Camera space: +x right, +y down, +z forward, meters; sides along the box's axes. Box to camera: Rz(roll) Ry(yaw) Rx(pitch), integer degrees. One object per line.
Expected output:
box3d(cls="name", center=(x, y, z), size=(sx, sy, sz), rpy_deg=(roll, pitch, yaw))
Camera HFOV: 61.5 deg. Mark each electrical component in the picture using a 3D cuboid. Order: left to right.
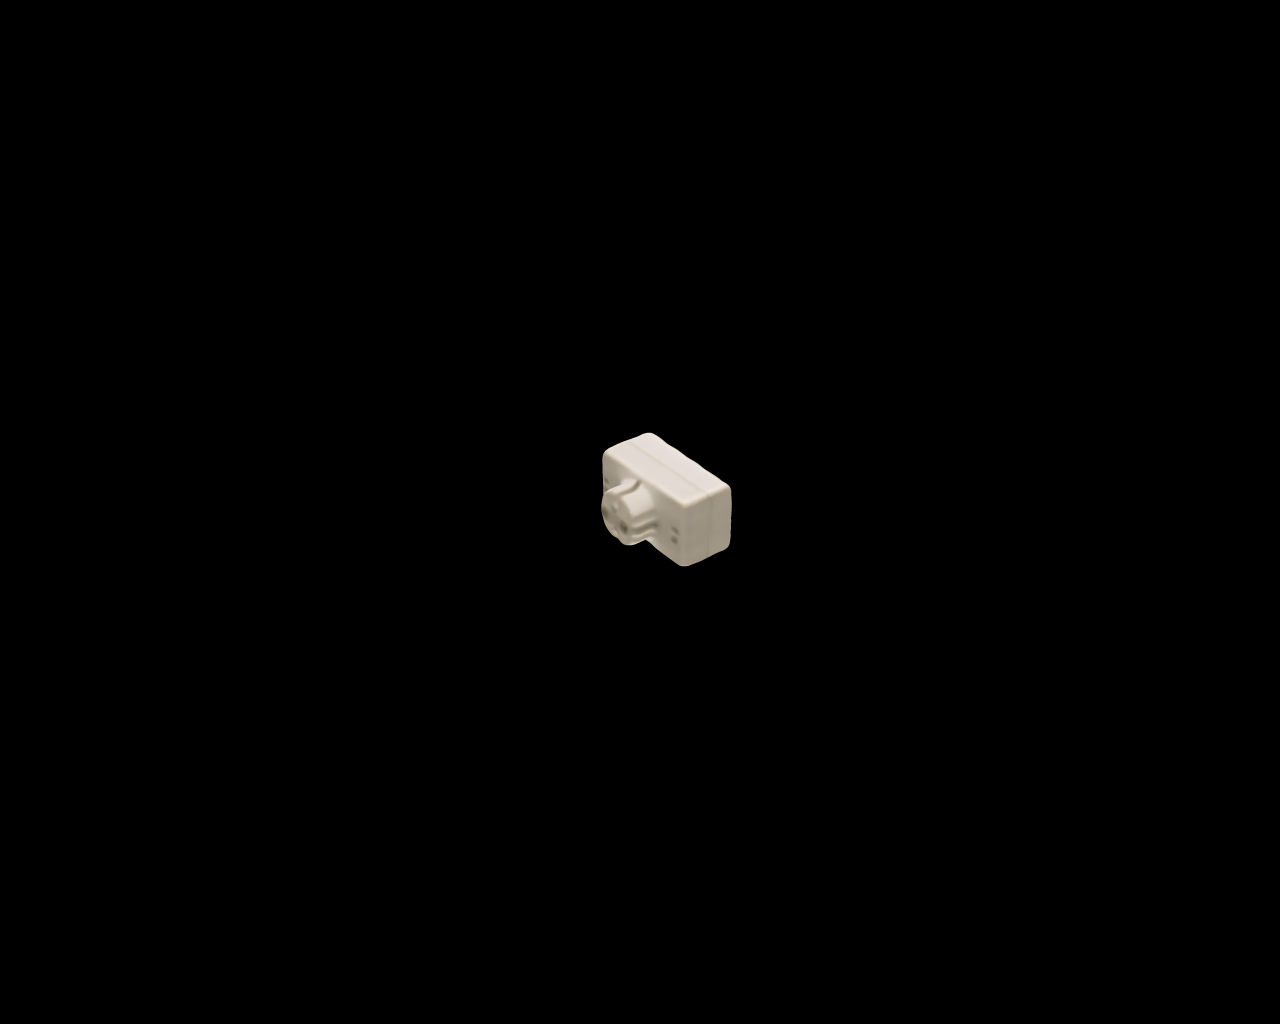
box3d(cls="electrical component", center=(0.001, -0.003, 0.650), size=(0.076, 0.047, 0.083), rpy_deg=(-22, 40, -30))
